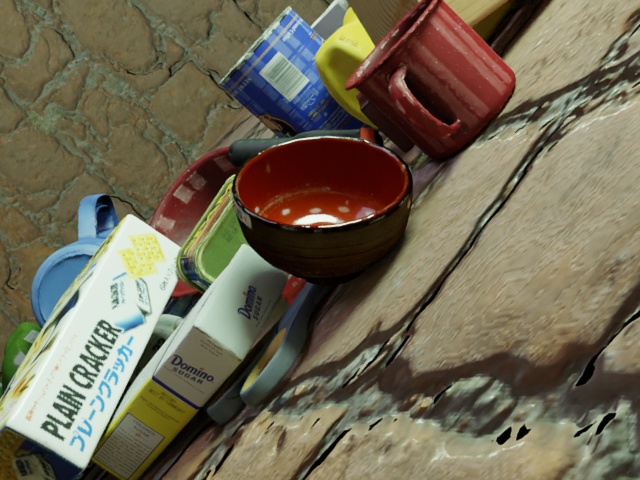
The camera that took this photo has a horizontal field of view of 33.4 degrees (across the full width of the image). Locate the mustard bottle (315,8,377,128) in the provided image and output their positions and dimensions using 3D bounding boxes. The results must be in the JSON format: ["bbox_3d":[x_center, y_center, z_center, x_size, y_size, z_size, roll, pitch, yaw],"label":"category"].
[{"bbox_3d":[0.061,-0.186,1.021,0.058,0.096,0.191,-40,13,36],"label":"mustard bottle"}]

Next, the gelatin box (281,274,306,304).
[{"bbox_3d":[-0.005,0.001,0.797,0.073,0.030,0.089,-46,10,15],"label":"gelatin box"}]

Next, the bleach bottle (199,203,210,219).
[{"bbox_3d":[-0.091,-0.038,1.197,0.102,0.068,0.251,-46,9,7],"label":"bleach bottle"}]

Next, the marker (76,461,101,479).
[{"bbox_3d":[-0.196,0.193,0.898,0.121,0.020,0.020,-50,11,-10],"label":"marker"}]

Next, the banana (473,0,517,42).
[{"bbox_3d":[0.149,-0.208,0.928,0.197,0.037,0.070,-56,-2,-41],"label":"banana"}]

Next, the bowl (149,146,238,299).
[{"bbox_3d":[-0.095,-0.007,1.015,0.162,0.055,0.162,-26,48,32],"label":"bowl"}]

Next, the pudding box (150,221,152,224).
[{"bbox_3d":[-0.155,0.018,1.152,0.090,0.039,0.113,-78,-11,-68],"label":"pudding box"}]

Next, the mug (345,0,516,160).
[{"bbox_3d":[0.075,-0.104,0.713,0.093,0.081,0.117,-42,12,27],"label":"mug"}]

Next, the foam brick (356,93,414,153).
[{"bbox_3d":[0.066,-0.112,0.863,0.053,0.051,0.078,-45,11,11],"label":"foam brick"}]

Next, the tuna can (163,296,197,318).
[{"bbox_3d":[-0.157,0.088,1.076,0.086,0.033,0.086,-46,11,11],"label":"tuna can"}]

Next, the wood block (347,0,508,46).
[{"bbox_3d":[0.124,-0.232,0.825,0.206,0.090,0.091,-39,15,-19],"label":"wood block"}]

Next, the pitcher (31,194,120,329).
[{"bbox_3d":[-0.241,0.043,1.170,0.145,0.149,0.243,-52,3,-1],"label":"pitcher"}]

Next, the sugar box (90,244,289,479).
[{"bbox_3d":[-0.092,0.090,0.741,0.176,0.048,0.093,-46,10,39],"label":"sugar box"}]

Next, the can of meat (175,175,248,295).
[{"bbox_3d":[-0.059,-0.004,0.803,0.102,0.057,0.084,-57,11,-10],"label":"can of meat"}]

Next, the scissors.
[{"bbox_3d":[-0.003,0.038,0.691,0.201,0.016,0.096,-51,10,-11],"label":"scissors"}]

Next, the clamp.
[{"bbox_3d":[0.010,-0.076,0.919,0.120,0.039,0.172,-7,7,-33],"label":"clamp"}]

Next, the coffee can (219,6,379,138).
[{"bbox_3d":[-0.013,-0.143,1.043,0.103,0.140,0.103,-46,11,11],"label":"coffee can"}]
